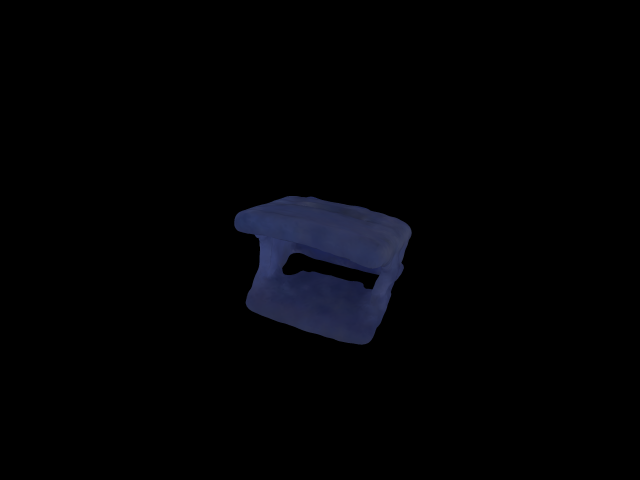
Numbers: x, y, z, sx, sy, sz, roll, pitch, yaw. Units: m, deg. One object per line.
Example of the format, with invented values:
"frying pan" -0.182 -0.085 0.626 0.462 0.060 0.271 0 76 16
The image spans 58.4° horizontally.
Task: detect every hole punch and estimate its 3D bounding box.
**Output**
"hole punch" 0.004 0.001 0.400 0.108 0.091 0.101 14 42 17
